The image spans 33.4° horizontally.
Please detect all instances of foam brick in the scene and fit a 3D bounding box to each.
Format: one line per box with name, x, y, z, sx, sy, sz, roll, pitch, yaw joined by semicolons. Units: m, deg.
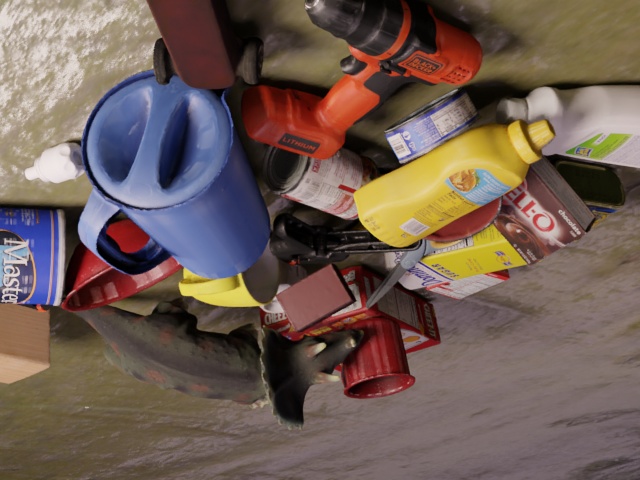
foam brick;-0.004;0.068;1.239;0.078;0.051;0.053;-30;174;5

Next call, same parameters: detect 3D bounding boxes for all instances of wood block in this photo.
wood block;-0.442;0.109;1.312;0.090;0.091;0.205;-23;152;33

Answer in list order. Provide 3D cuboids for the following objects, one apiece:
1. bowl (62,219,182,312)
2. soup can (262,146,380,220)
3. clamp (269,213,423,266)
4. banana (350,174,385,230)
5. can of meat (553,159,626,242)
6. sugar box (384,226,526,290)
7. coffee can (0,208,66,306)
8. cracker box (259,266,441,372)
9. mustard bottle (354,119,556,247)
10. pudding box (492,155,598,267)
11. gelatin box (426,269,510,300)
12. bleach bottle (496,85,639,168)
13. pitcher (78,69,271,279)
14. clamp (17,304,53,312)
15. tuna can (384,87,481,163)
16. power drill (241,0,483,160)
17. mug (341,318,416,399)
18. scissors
bowl;-0.217;0.019;1.172;0.162;0.055;0.162;-25;169;-5
soup can;0.002;-0.065;1.059;0.102;0.068;0.069;18;147;-42
clamp;-0.008;0.001;1.181;0.164;0.036;0.210;9;170;-27
banana;0.060;-0.029;1.199;0.069;0.037;0.198;13;155;3
can of meat;0.275;-0.044;1.190;0.102;0.057;0.084;6;152;-26
sugar box;0.174;0.014;1.307;0.176;0.048;0.093;-16;154;19
coffee can;-0.341;0.016;1.112;0.140;0.103;0.103;2;155;-18
cracker box;0.043;0.112;1.464;0.164;0.072;0.213;-20;153;27
mustard bottle;0.132;-0.060;1.000;0.192;0.058;0.096;-28;148;27
pudding box;0.223;-0.038;1.133;0.039;0.113;0.090;-46;-175;-39
gelatin box;0.192;0.046;1.404;0.089;0.030;0.073;-25;151;38
bleach bottle;0.292;-0.114;1.031;0.250;0.068;0.103;4;153;-18
pitcher;-0.128;-0.040;1.001;0.149;0.145;0.243;-9;159;6
clamp;-0.346;0.049;1.259;0.120;0.039;0.171;3;165;16
tuna can;0.103;-0.106;0.981;0.086;0.034;0.086;-30;-174;4
power drill;0.017;-0.141;0.903;0.184;0.057;0.188;14;149;-39
mug;0.063;0.155;1.374;0.093;0.081;0.117;5;151;-30
scissors;0.096;0.010;1.251;0.096;0.016;0.202;35;124;-30
